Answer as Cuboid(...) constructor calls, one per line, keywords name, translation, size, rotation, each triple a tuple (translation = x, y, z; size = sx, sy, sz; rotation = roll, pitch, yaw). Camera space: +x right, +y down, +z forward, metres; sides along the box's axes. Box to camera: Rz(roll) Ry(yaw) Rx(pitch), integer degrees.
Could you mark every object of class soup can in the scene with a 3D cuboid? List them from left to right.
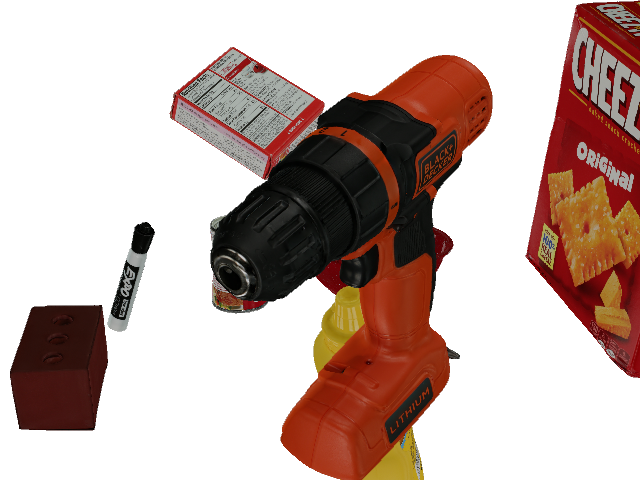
Cuboid(name="soup can", translation=(-0.097, 0.026, 1.270), size=(0.068, 0.102, 0.068), rotation=(0, 21, 0))

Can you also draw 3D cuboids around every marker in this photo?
Cuboid(name="marker", translation=(-0.176, 0.034, 0.995), size=(0.020, 0.121, 0.020), rotation=(16, 31, -10))

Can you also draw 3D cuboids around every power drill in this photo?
Cuboid(name="power drill", translation=(0.018, 0.024, 0.504), size=(0.057, 0.188, 0.184), rotation=(25, 43, 27))

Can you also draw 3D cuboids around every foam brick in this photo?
Cuboid(name="foam brick", translation=(-0.180, 0.088, 0.741), size=(0.053, 0.051, 0.078), rotation=(-1, 31, -3))

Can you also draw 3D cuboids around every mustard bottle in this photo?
Cuboid(name="mustard bottle", translation=(0.031, 0.103, 0.685), size=(0.058, 0.191, 0.096), rotation=(-5, 41, 6))

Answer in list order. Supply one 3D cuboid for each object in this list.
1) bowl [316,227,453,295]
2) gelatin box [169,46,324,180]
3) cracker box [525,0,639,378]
Cuboid(name="bowl", translation=(0.053, 0.023, 1.089), size=(0.162, 0.055, 0.162), rotation=(1, 17, -1))
Cuboid(name="gelatin box", translation=(-0.054, -0.095, 0.783), size=(0.089, 0.030, 0.073), rotation=(33, 51, 11))
Cuboid(name="cracker box", translation=(0.221, -0.037, 0.742), size=(0.072, 0.214, 0.164), rotation=(-6, 33, -16))
